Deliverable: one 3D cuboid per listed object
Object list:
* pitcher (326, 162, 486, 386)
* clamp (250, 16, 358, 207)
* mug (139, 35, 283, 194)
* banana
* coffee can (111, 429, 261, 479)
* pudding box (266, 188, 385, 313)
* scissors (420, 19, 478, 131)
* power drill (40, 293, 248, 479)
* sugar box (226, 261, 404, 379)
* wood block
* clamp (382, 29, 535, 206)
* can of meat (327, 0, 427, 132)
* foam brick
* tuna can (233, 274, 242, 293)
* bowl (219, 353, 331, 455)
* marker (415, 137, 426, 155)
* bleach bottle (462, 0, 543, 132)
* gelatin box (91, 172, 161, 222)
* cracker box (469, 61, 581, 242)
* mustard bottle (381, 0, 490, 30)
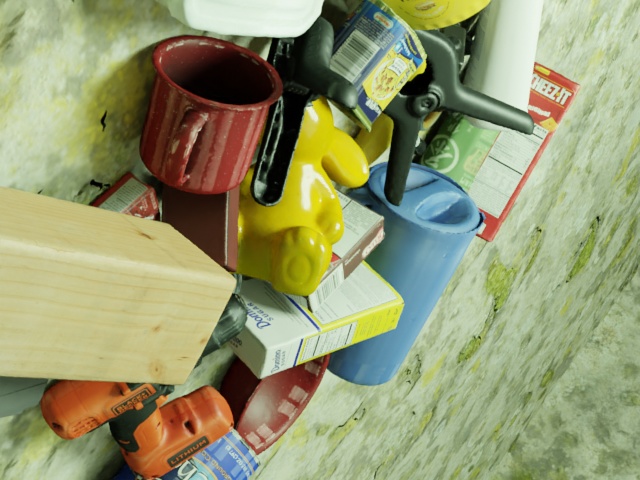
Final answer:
[{"bbox_3d":[0.067,0.042,1.186,0.144,0.149,0.243,-49,163,-57],"label":"pitcher"},{"bbox_3d":[-0.021,-0.107,0.797,0.039,0.171,0.120,29,119,-26],"label":"clamp"},{"bbox_3d":[-0.084,-0.080,0.749,0.117,0.093,0.082,-75,-175,-54],"label":"mug"},{"bbox_3d":[0.073,-0.153,1.050,0.069,0.037,0.198,-5,126,-35],"label":"banana"},{"bbox_3d":[-0.141,0.239,1.034,0.140,0.103,0.103,-48,155,-22],"label":"coffee can"},{"bbox_3d":[-0.007,0.001,1.014,0.113,0.090,0.039,-45,152,-26],"label":"pudding box"},{"bbox_3d":[0.153,-0.197,1.170,0.201,0.016,0.096,-49,157,-19],"label":"scissors"},{"bbox_3d":[-0.131,0.130,0.924,0.184,0.057,0.187,-29,150,-7],"label":"power drill"},{"bbox_3d":[-0.013,0.069,1.037,0.175,0.093,0.048,-17,136,-35],"label":"sugar box"},{"bbox_3d":[-0.165,0.030,0.691,0.205,0.091,0.090,14,108,-53],"label":"wood block"},{"bbox_3d":[0.092,-0.129,1.019,0.165,0.036,0.209,-35,127,13],"label":"clamp"},{"bbox_3d":[0.040,-0.149,0.904,0.084,0.057,0.102,-50,163,2],"label":"can of meat"},{"bbox_3d":[-0.092,-0.016,0.822,0.051,0.053,0.078,51,41,-83],"label":"foam brick"},{"bbox_3d":[-0.110,0.050,0.943,0.086,0.034,0.086,-43,153,-29],"label":"tuna can"},{"bbox_3d":[-0.059,0.155,1.150,0.162,0.055,0.162,-43,153,-29],"label":"bowl"},{"bbox_3d":[0.092,-0.116,1.149,0.020,0.020,0.121,-57,157,0],"label":"marker"},{"bbox_3d":[0.196,-0.244,1.083,0.102,0.068,0.251,-92,-172,-60],"label":"bleach bottle"},{"bbox_3d":[-0.152,0.004,0.807,0.073,0.030,0.089,-45,154,-26],"label":"gelatin box"},{"bbox_3d":[0.234,-0.108,1.325,0.214,0.072,0.164,-61,175,8],"label":"cracker box"},{"bbox_3d":[0.064,-0.233,0.850,0.191,0.096,0.058,29,59,-59],"label":"mustard bottle"}]
